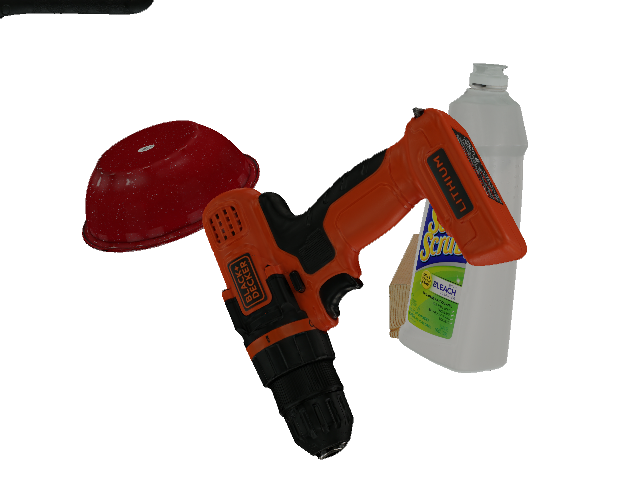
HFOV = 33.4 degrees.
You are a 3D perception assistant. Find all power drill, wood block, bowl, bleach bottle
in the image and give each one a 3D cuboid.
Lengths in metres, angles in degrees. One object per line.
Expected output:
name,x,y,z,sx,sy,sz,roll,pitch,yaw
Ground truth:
power drill,0.028,0.020,0.661,0.188,0.184,0.057,-30,-16,18
wood block,0.168,0.068,1.629,0.091,0.090,0.206,4,22,14
bowl,-0.136,-0.056,0.898,0.162,0.055,0.162,-16,28,9
bleach bottle,0.124,-0.022,0.897,0.068,0.251,0.103,-4,16,-30

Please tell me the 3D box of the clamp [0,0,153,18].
clamp,-0.186,-0.146,0.598,0.171,0.039,0.120,-7,24,-16
